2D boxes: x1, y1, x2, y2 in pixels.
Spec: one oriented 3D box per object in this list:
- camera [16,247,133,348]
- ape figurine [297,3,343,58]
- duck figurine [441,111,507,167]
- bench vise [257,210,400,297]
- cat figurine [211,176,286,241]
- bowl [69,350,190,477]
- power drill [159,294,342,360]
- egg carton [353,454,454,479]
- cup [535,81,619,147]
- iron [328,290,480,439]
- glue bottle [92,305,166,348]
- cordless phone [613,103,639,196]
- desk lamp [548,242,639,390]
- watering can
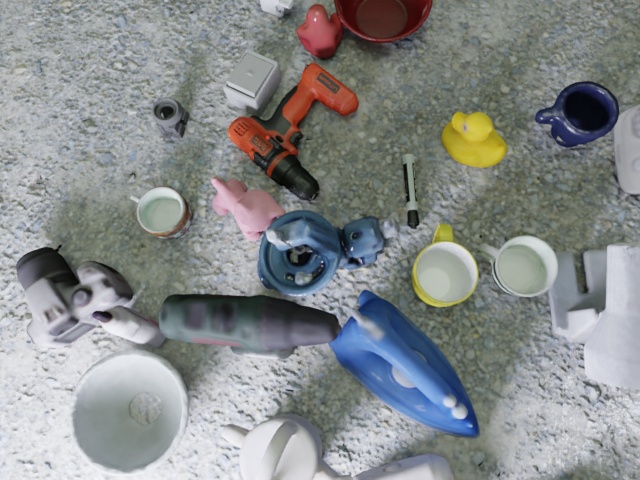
[{"bbox_3d":[-0.377,0.068,0.841,0.143,0.101,0.136,-35,77,-6],"label":"camera"},{"bbox_3d":[0.000,-0.349,0.936,0.078,0.092,0.076,-2,76,2],"label":"ape figurine"},{"bbox_3d":[0.243,-0.162,0.883,0.104,0.086,0.077,30,79,9],"label":"duck figurine"},{"bbox_3d":[0.001,-0.007,0.784,0.207,0.220,0.121,-34,77,-6],"label":"bench vise"},{"bbox_3d":[-0.110,-0.052,0.852,0.127,0.118,0.067,37,80,11],"label":"cat figurine"},{"bbox_3d":[-0.257,0.240,0.806,0.167,0.075,0.167,0,76,2],"label":"bowl"},{"bbox_3d":[-0.084,0.115,0.762,0.229,0.208,0.075,4,76,3],"label":"power drill"},{"bbox_3d":[0.112,0.353,0.767,0.150,0.069,0.107,-17,76,-2],"label":"egg carton"},{"bbox_3d":[0.380,-0.180,0.877,0.117,0.095,0.091,-7,76,1],"label":"cup"},{"bbox_3d":[0.127,0.178,0.773,0.258,0.141,0.119,40,81,11],"label":"iron"},{"bbox_3d":[-0.270,0.114,0.788,0.078,0.173,0.037,25,78,8],"label":"glue bottle"},{"bbox_3d":[0.503,-0.152,0.819,0.094,0.185,0.147,0,76,3],"label":"cordless phone"},{"bbox_3d":[0.382,0.092,0.747,0.118,0.213,0.203,-4,76,2],"label":"desk lamp"},{"bbox_3d":[-0.043,0.278,0.727,0.172,0.194,0.101,1,76,3],"label":"watering can"}]
